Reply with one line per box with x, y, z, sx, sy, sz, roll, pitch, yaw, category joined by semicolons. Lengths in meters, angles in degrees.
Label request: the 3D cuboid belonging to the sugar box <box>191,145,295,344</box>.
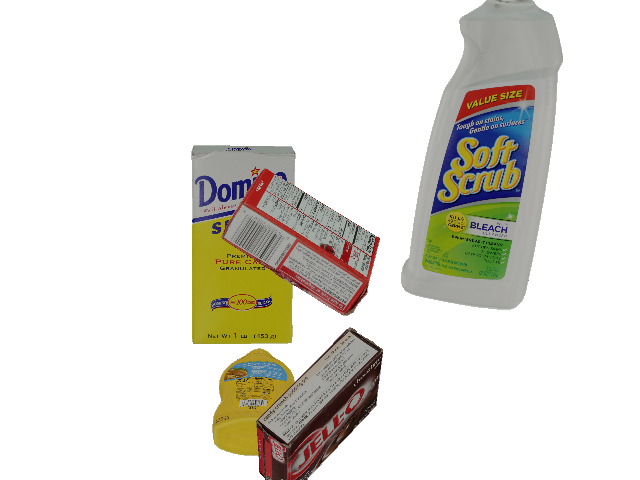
-0.070;0.004;0.962;0.093;0.176;0.048;-1;14;-6;sugar box

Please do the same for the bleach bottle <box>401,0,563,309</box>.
0.122;-0.076;0.802;0.103;0.251;0.068;10;24;15;bleach bottle

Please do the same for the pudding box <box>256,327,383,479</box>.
-0.001;0.134;0.830;0.039;0.113;0.090;34;-30;21;pudding box

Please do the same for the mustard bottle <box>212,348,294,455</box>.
-0.081;0.192;1.344;0.096;0.058;0.191;-2;26;1;mustard bottle

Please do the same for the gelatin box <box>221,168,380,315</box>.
-0.010;0.000;0.643;0.089;0.030;0.073;32;21;-5;gelatin box
